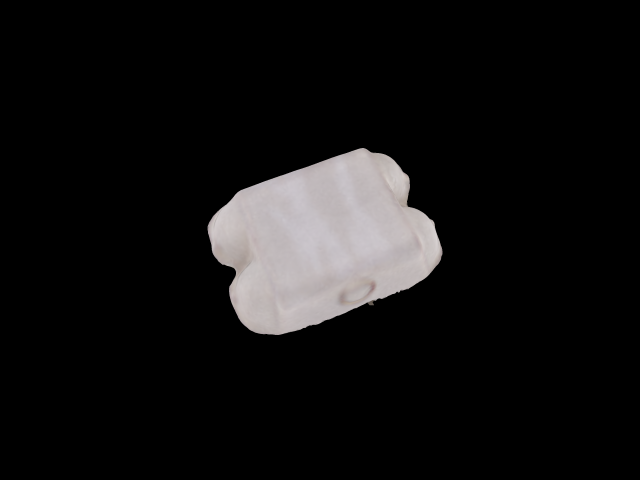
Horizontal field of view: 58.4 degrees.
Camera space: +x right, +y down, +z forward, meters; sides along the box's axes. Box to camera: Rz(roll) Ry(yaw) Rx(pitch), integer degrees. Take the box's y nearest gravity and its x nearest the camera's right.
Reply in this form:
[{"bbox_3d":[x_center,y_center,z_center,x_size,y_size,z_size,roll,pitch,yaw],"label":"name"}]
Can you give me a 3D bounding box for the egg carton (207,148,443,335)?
[{"bbox_3d":[0.004,0.001,0.400,0.150,0.069,0.107,-21,65,-10],"label":"egg carton"}]
